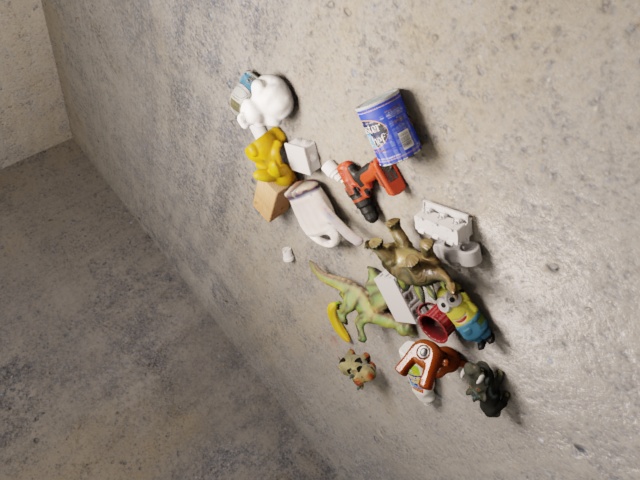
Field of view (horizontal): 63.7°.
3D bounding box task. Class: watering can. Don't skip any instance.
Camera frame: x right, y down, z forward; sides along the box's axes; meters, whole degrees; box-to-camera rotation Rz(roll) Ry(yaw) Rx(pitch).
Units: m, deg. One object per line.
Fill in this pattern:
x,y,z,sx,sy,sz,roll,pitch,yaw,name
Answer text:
0.005,-0.076,1.517,0.222,0.105,0.347,63,158,-14,watering can

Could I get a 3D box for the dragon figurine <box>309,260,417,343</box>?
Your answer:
0.139,0.165,1.623,0.413,0.124,0.238,47,133,11,dragon figurine

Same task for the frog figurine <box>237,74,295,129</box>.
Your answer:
-0.153,-0.371,1.402,0.123,0.162,0.134,20,136,43,frog figurine
